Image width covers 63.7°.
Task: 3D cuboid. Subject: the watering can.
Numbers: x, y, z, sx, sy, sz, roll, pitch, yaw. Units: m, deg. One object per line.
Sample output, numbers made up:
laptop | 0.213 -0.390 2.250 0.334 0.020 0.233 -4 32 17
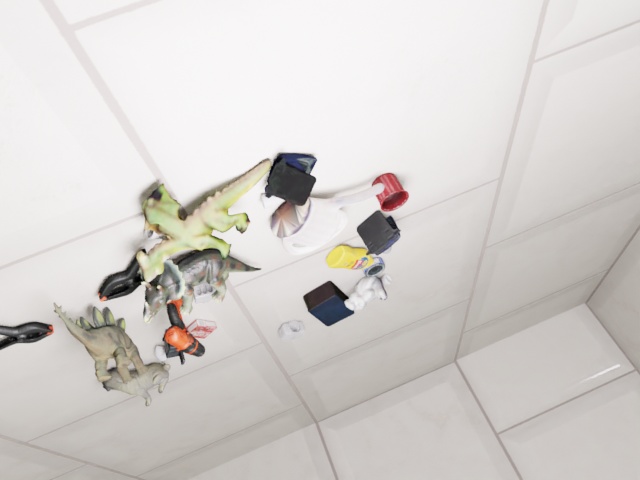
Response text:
watering can | 0.004 -0.073 1.460 0.343 0.106 0.223 -42 -37 25

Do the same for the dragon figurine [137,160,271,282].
dragon figurine | -0.310 -0.063 1.259 0.241 0.406 0.124 19 20 -46

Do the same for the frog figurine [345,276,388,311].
frog figurine | 0.163 0.201 1.950 0.160 0.121 0.138 -10 14 -14
